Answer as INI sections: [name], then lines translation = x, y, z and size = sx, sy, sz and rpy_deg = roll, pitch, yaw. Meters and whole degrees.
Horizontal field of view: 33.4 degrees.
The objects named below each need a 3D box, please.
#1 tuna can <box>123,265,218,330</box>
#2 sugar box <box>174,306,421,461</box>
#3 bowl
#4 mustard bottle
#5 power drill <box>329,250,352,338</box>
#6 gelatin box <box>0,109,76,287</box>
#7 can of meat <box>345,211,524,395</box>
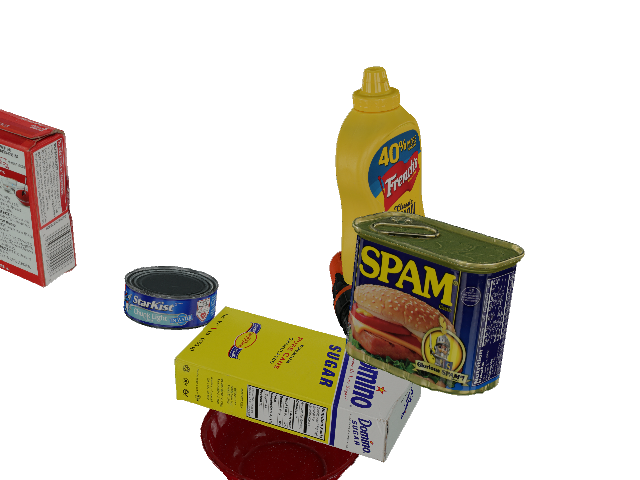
[tuna can]
translation = -0.138, 0.052, 0.983
size = 0.086, 0.034, 0.086
rpy_deg = 6, 16, -2
[sugar box]
translation = -0.016, 0.108, 0.836
size = 0.176, 0.048, 0.093
rpy_deg = 11, 29, 18
[bowl]
translation = -0.037, 0.208, 1.059
size = 0.162, 0.055, 0.162
rpy_deg = 1, 30, -1
[mustard bottle]
translation = 0.054, -0.059, 0.950
size = 0.058, 0.192, 0.096
rpy_deg = 14, 29, 39
[power drill]
translation = 0.106, 0.059, 1.190
size = 0.187, 0.057, 0.184
rpy_deg = -4, 28, -4
[gelatin box]
translation = -0.173, -0.027, 0.588
size = 0.073, 0.089, 0.030
rpy_deg = 19, 35, 25
[can of meat]
translation = 0.064, 0.037, 0.635
size = 0.102, 0.084, 0.057
rpy_deg = 19, 22, 38
